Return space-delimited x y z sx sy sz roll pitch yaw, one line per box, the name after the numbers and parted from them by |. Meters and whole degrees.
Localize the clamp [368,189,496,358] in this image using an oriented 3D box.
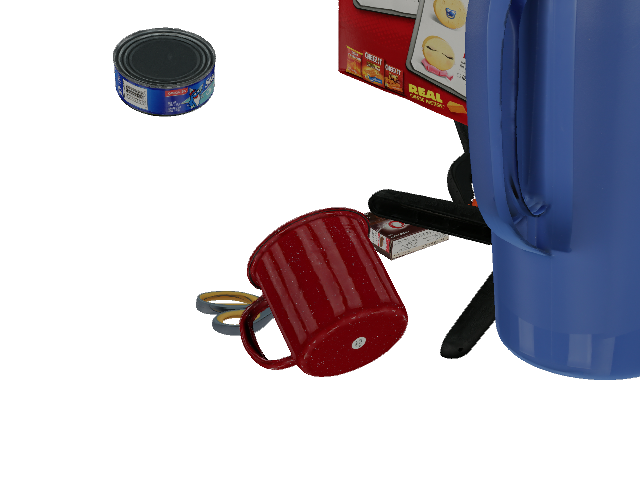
0.157 0.010 0.841 0.210 0.164 0.036 -9 -38 -8 | clamp

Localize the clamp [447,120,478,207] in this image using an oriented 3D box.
0.176 -0.086 1.159 0.120 0.039 0.171 22 49 19 | clamp

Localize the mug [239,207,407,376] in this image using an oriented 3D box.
-0.003 0.044 0.722 0.117 0.081 0.093 -32 -31 9 | mug

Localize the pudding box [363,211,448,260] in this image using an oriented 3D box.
0.118 -0.018 1.558 0.113 0.039 0.090 -21 34 -30 | pudding box

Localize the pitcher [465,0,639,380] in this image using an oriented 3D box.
0.141 -0.050 0.556 0.149 0.243 0.145 -3 22 0 | pitcher

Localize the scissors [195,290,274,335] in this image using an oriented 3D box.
-0.039 0.082 1.196 0.201 0.016 0.096 4 24 -5 | scissors

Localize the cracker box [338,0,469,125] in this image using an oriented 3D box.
0.096 -0.186 0.711 0.164 0.214 0.072 27 50 26 | cracker box

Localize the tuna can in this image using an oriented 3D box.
-0.132 -0.143 0.905 0.086 0.034 0.086 3 44 -3 | tuna can
